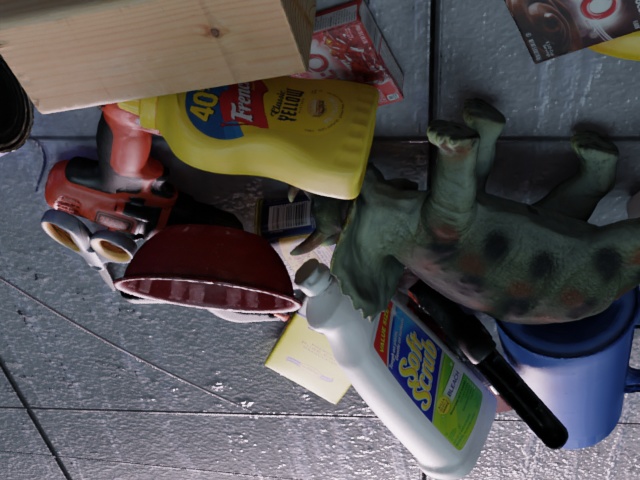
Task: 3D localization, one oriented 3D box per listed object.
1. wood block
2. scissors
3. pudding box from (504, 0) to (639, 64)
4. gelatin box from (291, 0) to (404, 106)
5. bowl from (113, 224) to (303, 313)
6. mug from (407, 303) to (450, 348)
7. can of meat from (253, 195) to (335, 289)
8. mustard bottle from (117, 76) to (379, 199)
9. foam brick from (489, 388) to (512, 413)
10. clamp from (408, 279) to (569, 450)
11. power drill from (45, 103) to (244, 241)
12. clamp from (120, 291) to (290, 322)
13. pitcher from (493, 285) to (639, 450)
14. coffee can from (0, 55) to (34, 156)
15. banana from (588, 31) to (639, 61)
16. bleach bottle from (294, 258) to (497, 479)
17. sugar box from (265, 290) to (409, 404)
[{"bbox_3d":[-0.115,-0.163,0.753,0.206,0.090,0.091,-6,140,15],"label":"wood block"},{"bbox_3d":[-0.197,0.021,1.012,0.096,0.016,0.201,12,161,19],"label":"scissors"},{"bbox_3d":[0.172,-0.184,0.735,0.090,0.039,0.113,-15,138,24],"label":"pudding box"},{"bbox_3d":[0.016,-0.136,0.823,0.073,0.030,0.089,-12,139,22],"label":"gelatin box"},{"bbox_3d":[-0.092,0.023,0.911,0.162,0.055,0.162,6,169,1],"label":"bowl"},{"bbox_3d":[0.106,0.122,1.111,0.081,0.093,0.117,17,161,-23],"label":"mug"},{"bbox_3d":[-0.006,0.001,0.984,0.084,0.057,0.102,-8,142,13],"label":"can of meat"},{"bbox_3d":[-0.056,-0.090,0.794,0.191,0.096,0.058,11,143,4],"label":"mustard bottle"},{"bbox_3d":[0.173,0.152,1.166,0.053,0.051,0.078,-16,138,27],"label":"foam brick"},{"bbox_3d":[0.134,0.087,0.970,0.036,0.210,0.164,-40,134,1],"label":"clamp"},{"bbox_3d":[-0.134,-0.062,0.913,0.184,0.057,0.188,15,142,-13],"label":"power drill"},{"bbox_3d":[-0.102,0.039,1.060,0.171,0.039,0.120,11,147,-19],"label":"clamp"},{"bbox_3d":[0.252,0.113,1.043,0.145,0.149,0.243,-30,144,-6],"label":"pitcher"},{"bbox_3d":[-0.316,-0.095,0.854,0.141,0.103,0.102,-19,137,28],"label":"coffee can"},{"bbox_3d":[0.292,-0.129,0.795,0.197,0.037,0.070,21,139,-21],"label":"banana"},{"bbox_3d":[0.062,0.112,0.979,0.068,0.102,0.250,-8,135,49],"label":"bleach bottle"},{"bbox_3d":[0.014,0.096,1.098,0.093,0.048,0.176,28,142,-1],"label":"sugar box"}]
